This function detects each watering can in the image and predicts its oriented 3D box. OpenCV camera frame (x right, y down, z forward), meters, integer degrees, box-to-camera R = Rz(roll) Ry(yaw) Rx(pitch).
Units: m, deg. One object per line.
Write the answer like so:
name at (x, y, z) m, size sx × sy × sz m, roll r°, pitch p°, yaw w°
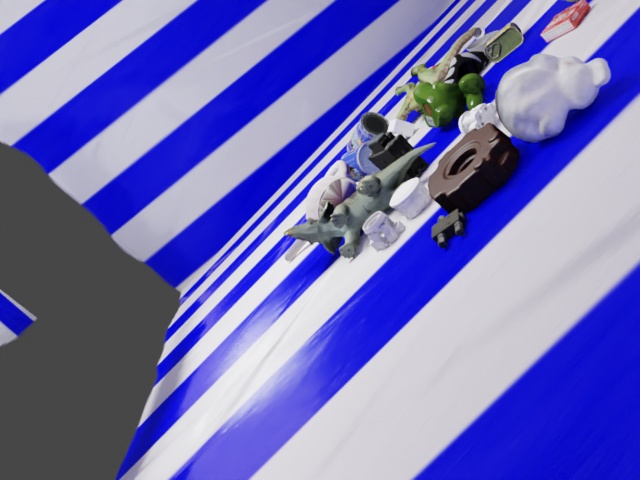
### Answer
watering can at (0.005, -0.076, 1.513) m, size 0.348 × 0.103 × 0.225 m, roll -64°, pitch 19°, yaw -2°

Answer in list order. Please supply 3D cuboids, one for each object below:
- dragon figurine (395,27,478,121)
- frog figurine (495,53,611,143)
dragon figurine at (0.346, -0.474, 1.608) m, size 0.403 × 0.121 × 0.249 m, roll -47°, pitch 19°, yaw 34°
frog figurine at (0.367, -0.230, 0.817) m, size 0.159 × 0.122 × 0.138 m, roll -7°, pitch 73°, yaw 58°
